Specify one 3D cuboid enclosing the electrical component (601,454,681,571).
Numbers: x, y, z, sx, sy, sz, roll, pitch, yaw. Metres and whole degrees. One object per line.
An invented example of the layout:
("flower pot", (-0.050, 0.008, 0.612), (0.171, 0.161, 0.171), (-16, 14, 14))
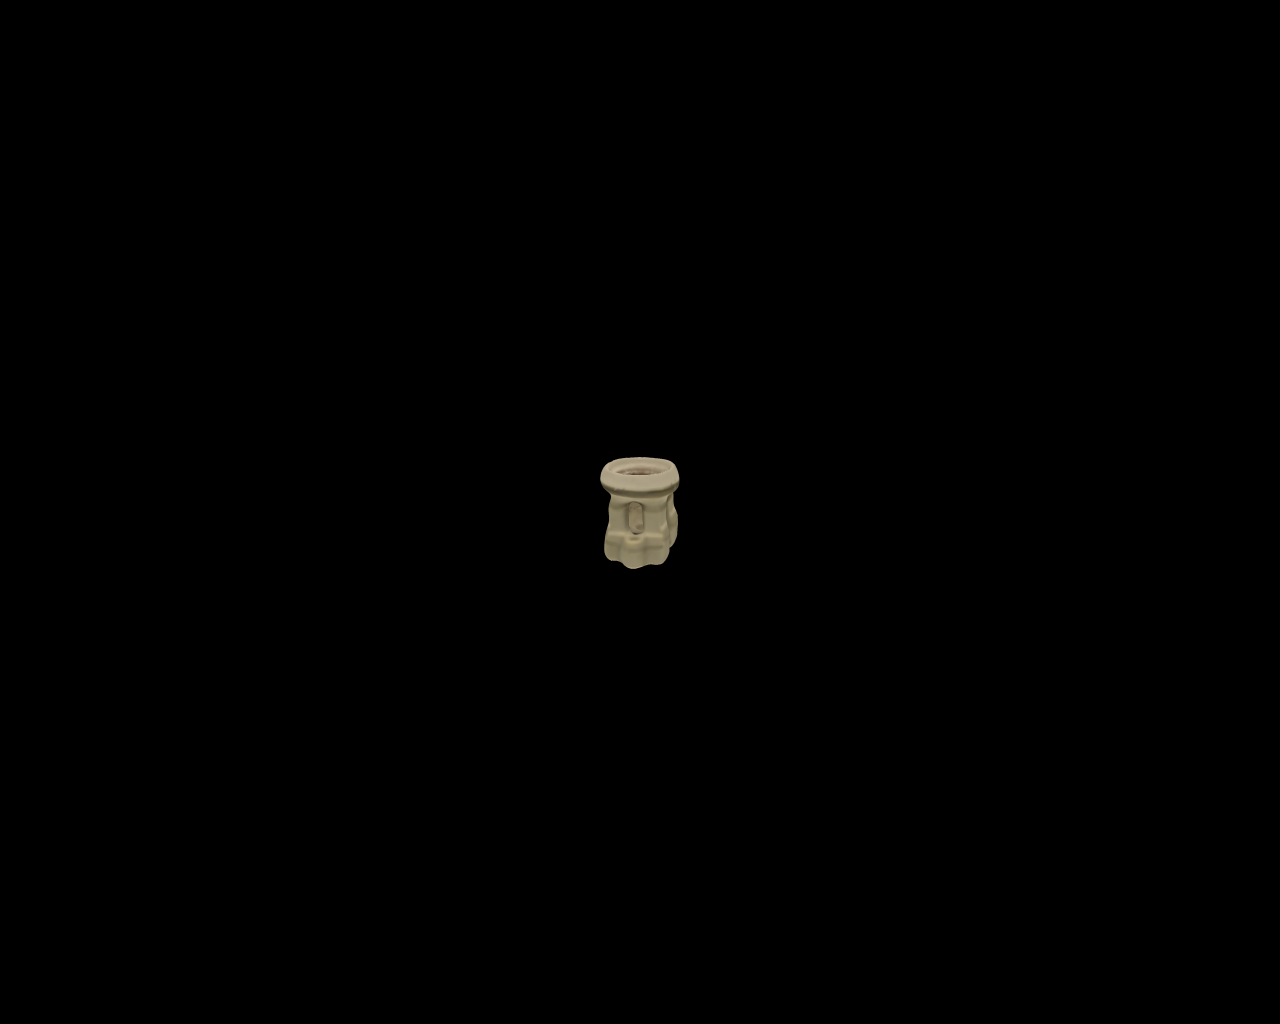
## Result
("electrical component", (0.001, -0.003, 0.650), (0.048, 0.055, 0.066), (4, 21, 11))
